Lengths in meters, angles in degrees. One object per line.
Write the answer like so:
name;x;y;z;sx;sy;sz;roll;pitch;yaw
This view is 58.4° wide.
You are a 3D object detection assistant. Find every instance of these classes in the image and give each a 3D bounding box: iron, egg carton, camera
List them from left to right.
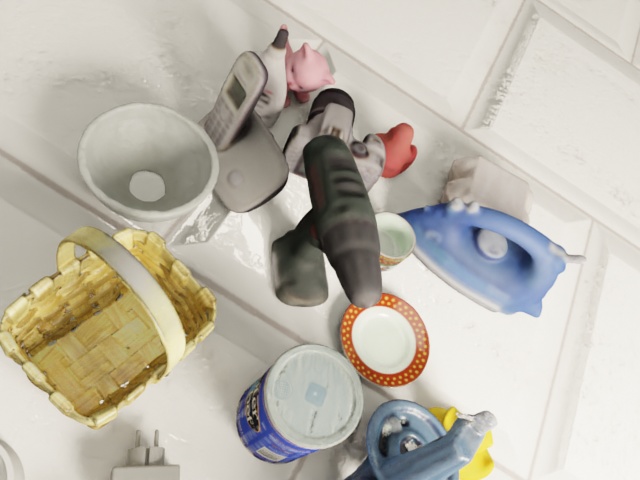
camera;0.030;-0.156;0.841;0.143;0.100;0.137;20;59;-11
iron;0.237;0.002;0.818;0.258;0.141;0.119;29;57;-6
egg carton;0.267;-0.066;0.908;0.150;0.069;0.107;27;57;-7

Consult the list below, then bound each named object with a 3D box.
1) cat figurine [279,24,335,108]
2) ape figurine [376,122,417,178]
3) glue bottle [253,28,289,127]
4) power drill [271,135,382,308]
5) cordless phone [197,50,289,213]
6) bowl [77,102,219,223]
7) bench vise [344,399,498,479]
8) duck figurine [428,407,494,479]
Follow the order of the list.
cat figurine;-0.034;-0.264;0.862;0.067;0.117;0.127;-21;73;-29
ape figurine;0.116;-0.144;0.875;0.078;0.092;0.076;32;57;-4
glue bottle;-0.074;-0.228;0.794;0.078;0.173;0.037;17;59;-13
power drill;0.006;0.002;0.685;0.076;0.208;0.229;1;64;-21
cordless phone;-0.092;-0.134;0.731;0.094;0.185;0.147;-29;77;-31
bowl;-0.216;-0.085;0.722;0.168;0.074;0.167;9;61;-17
bench vise;0.091;0.250;0.584;0.121;0.219;0.208;32;57;-3
duck figurine;0.179;0.246;0.701;0.104;0.086;0.078;45;57;5
